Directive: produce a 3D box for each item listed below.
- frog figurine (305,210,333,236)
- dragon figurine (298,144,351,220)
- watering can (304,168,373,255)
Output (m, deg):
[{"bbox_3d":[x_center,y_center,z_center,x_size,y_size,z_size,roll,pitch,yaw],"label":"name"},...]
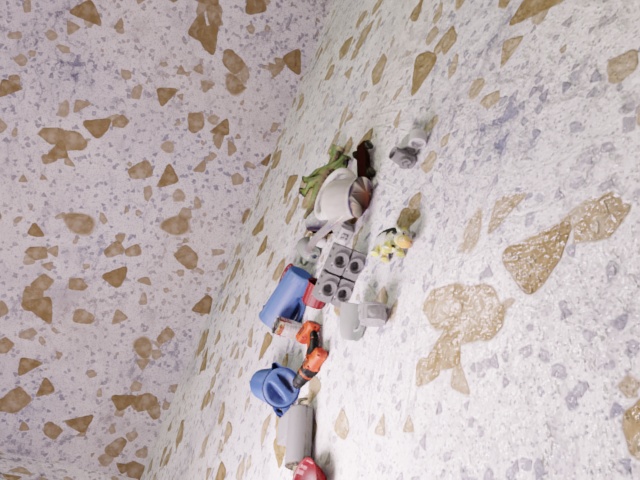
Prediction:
[{"bbox_3d":[0.006,-0.102,2.029,0.136,0.123,0.161,108,167,-75],"label":"frog figurine"},{"bbox_3d":[0.033,-0.269,2.153,0.239,0.121,0.420,-43,25,33],"label":"dragon figurine"},{"bbox_3d":[0.062,-0.105,1.799,0.223,0.102,0.353,-4,61,42],"label":"watering can"}]
